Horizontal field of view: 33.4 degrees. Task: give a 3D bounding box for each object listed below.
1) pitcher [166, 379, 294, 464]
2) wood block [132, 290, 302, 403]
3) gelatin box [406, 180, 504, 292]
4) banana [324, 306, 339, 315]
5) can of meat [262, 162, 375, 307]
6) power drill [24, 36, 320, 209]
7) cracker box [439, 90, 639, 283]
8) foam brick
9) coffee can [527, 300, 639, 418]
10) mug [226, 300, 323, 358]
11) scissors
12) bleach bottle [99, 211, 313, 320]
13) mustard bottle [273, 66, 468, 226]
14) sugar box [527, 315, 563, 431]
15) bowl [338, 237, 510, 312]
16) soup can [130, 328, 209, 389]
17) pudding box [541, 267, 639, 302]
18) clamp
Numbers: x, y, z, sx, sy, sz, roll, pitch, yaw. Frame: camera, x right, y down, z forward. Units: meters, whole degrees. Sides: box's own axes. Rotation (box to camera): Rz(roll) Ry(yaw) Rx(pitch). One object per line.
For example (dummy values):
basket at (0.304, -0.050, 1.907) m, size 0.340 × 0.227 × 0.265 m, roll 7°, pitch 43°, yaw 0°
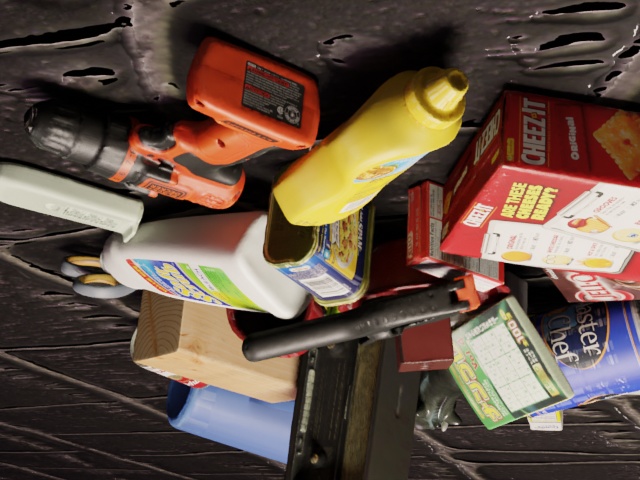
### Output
pitcher at (-0.077, 0.228, 1.461) m, size 0.242 × 0.149 × 0.145 m, roll 19°, pitch -168°, yaw -24°
wood block at (-0.102, 0.119, 1.236) m, size 0.205 × 0.091 × 0.090 m, roll 23°, pitch 152°, yaw -37°
gelatin box at (0.115, -0.002, 0.909) m, size 0.089 × 0.073 × 0.030 m, roll 17°, pitch 152°, yaw -28°
banana at (0.065, 0.072, 1.112) m, size 0.197 × 0.069 × 0.037 m, roll 13°, pitch 153°, yaw -42°
can of meat at (0.000, -0.007, 0.890) m, size 0.058 × 0.102 × 0.083 m, roll -10°, pitch 151°, yaw 31°
power drill at (-0.104, -0.085, 0.787) m, size 0.184 × 0.057 × 0.188 m, roll 16°, pitch 159°, yaw -33°
cracker box at (0.216, -0.034, 0.813) m, size 0.213 × 0.072 × 0.164 m, roll 9°, pitch 157°, yaw -6°
foam brick at (0.101, 0.099, 1.044) m, size 0.053 × 0.051 × 0.078 m, roll -5°, pitch 167°, yaw 2°
coffee can at (0.268, 0.115, 1.085) m, size 0.140 × 0.103 × 0.102 m, roll -19°, pitch 150°, yaw 22°
mug at (-0.054, 0.075, 1.128) m, size 0.117 × 0.093 × 0.081 m, roll 10°, pitch 165°, yaw 17°
scissors at (-0.171, 0.046, 1.112) m, size 0.201 × 0.016 × 0.096 m, roll 9°, pitch -161°, yaw -6°
bleach bottle at (-0.121, 0.023, 1.004) m, size 0.251 × 0.068 × 0.102 m, roll -2°, pitch 140°, yaw 46°
mustard bottle at (0.045, -0.070, 0.753) m, size 0.096 × 0.058 × 0.192 m, roll -23°, pitch 174°, yaw -32°
sugar box at (0.259, 0.157, 1.242) m, size 0.048 × 0.093 × 0.176 m, roll -2°, pitch 158°, yaw 17°
bowl at (0.094, 0.033, 1.000) m, size 0.162 × 0.055 × 0.162 m, roll -5°, pitch 166°, yaw -1°
soup can at (-0.179, 0.141, 1.339) m, size 0.069 × 0.068 × 0.102 m, roll -12°, pitch 151°, yaw 36°
pudding box at (0.261, 0.024, 0.985) m, size 0.090 × 0.039 × 0.113 m, roll -5°, pitch 155°, yaw 26°
clamp at (0.057, 0.069, 0.935) m, size 0.210 × 0.036 × 0.164 m, roll -20°, pitch 169°, yaw 35°
